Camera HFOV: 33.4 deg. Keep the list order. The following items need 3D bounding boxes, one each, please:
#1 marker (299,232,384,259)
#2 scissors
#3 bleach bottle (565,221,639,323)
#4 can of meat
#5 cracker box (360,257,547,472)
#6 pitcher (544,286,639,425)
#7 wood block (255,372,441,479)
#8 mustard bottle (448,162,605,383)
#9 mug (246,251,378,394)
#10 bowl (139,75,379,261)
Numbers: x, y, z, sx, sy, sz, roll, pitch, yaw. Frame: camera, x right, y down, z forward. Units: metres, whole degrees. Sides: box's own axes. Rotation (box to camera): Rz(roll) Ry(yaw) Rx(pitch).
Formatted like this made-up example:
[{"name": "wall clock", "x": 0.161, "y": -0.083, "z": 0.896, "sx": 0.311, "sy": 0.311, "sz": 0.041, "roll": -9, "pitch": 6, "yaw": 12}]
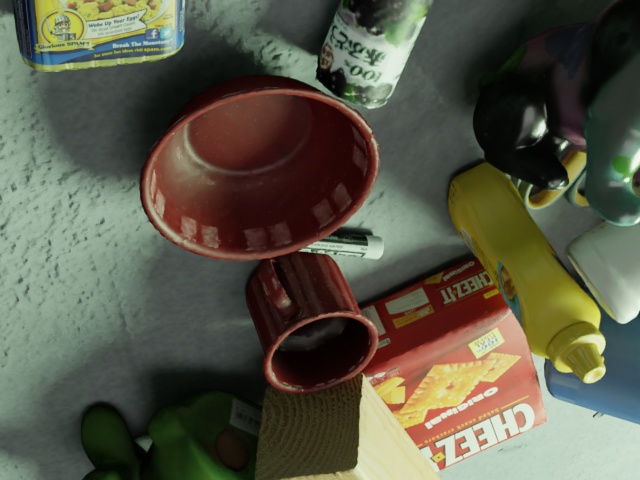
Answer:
[{"name": "marker", "x": -0.005, "y": 0.001, "z": 0.834, "sx": 0.120, "sy": 0.020, "sz": 0.020, "roll": 6, "pitch": 129, "yaw": -29}, {"name": "scissors", "x": 0.241, "y": -0.094, "z": 0.854, "sx": 0.096, "sy": 0.016, "sz": 0.202, "roll": 21, "pitch": 121, "yaw": -39}, {"name": "bleach bottle", "x": 0.302, "y": -0.036, "z": 0.774, "sx": 0.251, "sy": 0.068, "sz": 0.102, "roll": -34, "pitch": 179, "yaw": 8}, {"name": "can of meat", "x": -0.126, "y": -0.147, "z": 0.607, "sx": 0.102, "sy": 0.057, "sz": 0.084, "roll": -8, "pitch": 137, "yaw": -16}, {"name": "cracker box", "x": 0.110, "y": 0.126, "z": 0.970, "sx": 0.164, "sy": 0.072, "sz": 0.213, "roll": -24, "pitch": 138, "yaw": 1}, {"name": "pitcher", "x": 0.329, "y": 0.104, "z": 0.935, "sx": 0.243, "sy": 0.149, "sz": 0.145, "roll": 12, "pitch": 145, "yaw": 28}, {"name": "wood block", "x": 0.032, "y": 0.208, "z": 0.918, "sx": 0.091, "sy": 0.090, "sz": 0.206, "roll": -12, "pitch": 139, "yaw": 21}, {"name": "mustard bottle", "x": 0.162, "y": 0.032, "z": 0.812, "sx": 0.058, "sy": 0.192, "sz": 0.096, "roll": -26, "pitch": 137, "yaw": 1}, {"name": "mug", "x": -0.016, "y": 0.055, "z": 0.836, "sx": 0.093, "sy": 0.081, "sz": 0.117, "roll": -33, "pitch": 137, "yaw": 9}, {"name": "bowl", "x": -0.044, "y": -0.058, "z": 0.723, "sx": 0.162, "sy": 0.055, "sz": 0.162, "roll": -9, "pitch": 140, "yaw": -8}]
